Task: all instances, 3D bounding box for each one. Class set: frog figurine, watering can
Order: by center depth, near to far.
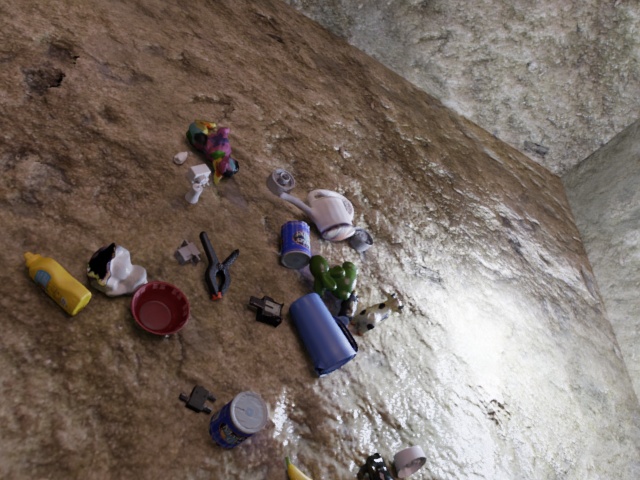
[{"bbox_3d":[-0.547,0.088,1.408,0.122,0.140,0.157,-18,-26,15],"label":"frog figurine"},{"bbox_3d":[0.006,-0.099,1.974,0.348,0.228,0.102,-3,-32,-40],"label":"watering can"}]
